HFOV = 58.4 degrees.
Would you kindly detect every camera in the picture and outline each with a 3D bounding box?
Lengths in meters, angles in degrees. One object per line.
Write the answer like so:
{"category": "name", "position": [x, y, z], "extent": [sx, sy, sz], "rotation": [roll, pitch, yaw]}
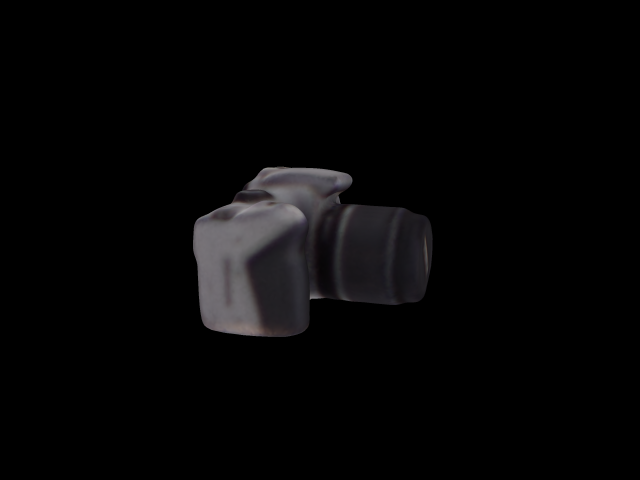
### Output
{"category": "camera", "position": [0.004, 0.001, 0.400], "extent": [0.136, 0.101, 0.143], "rotation": [4, 11, 20]}
